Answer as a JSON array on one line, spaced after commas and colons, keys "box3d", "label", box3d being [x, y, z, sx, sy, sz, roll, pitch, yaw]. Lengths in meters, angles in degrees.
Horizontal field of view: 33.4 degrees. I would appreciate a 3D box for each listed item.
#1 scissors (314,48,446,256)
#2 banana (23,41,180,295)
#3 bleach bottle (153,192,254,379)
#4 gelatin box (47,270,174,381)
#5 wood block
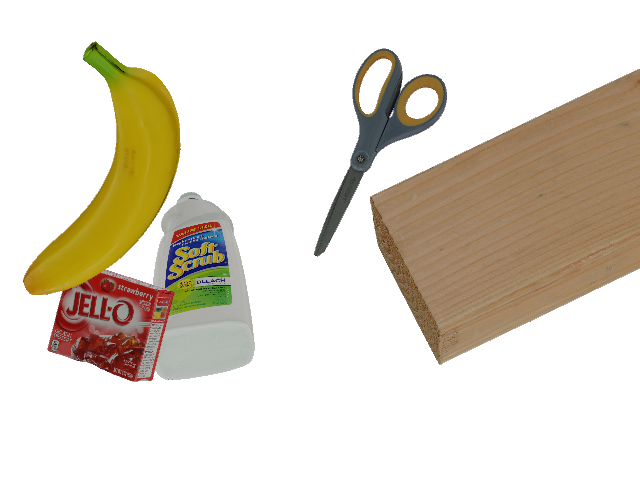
[{"box3d": [0.058, -0.077, 0.968, 0.096, 0.202, 0.016, 8, -11, 11], "label": "scissors"}, {"box3d": [-0.127, -0.033, 0.645, 0.069, 0.198, 0.037, 18, 38, -10], "label": "banana"}, {"box3d": [-0.131, 0.032, 1.097, 0.102, 0.068, 0.251, -9, 37, -7], "label": "bleach bottle"}, {"box3d": [-0.165, 0.063, 0.836, 0.089, 0.073, 0.030, 16, 2, 24], "label": "gelatin box"}, {"box3d": [0.142, -0.018, 0.635, 0.206, 0.091, 0.090, -26, -21, -3], "label": "wood block"}]
